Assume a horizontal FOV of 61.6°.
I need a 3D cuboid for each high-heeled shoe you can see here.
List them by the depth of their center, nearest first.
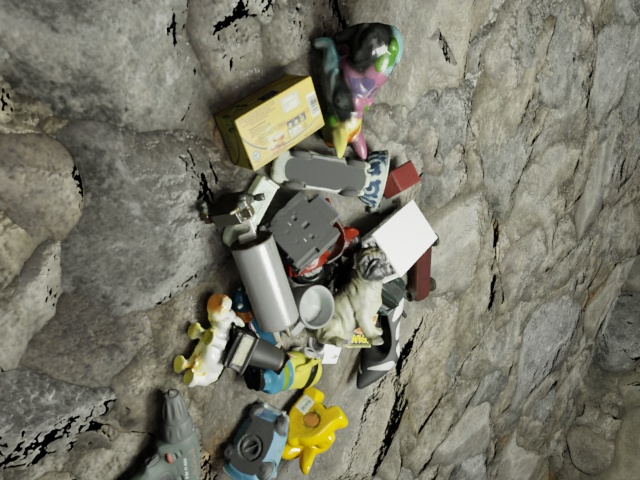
[{"bbox_3d":[0.132,0.225,1.276,0.145,0.086,0.249,47,68,-40],"label":"high-heeled shoe"}]

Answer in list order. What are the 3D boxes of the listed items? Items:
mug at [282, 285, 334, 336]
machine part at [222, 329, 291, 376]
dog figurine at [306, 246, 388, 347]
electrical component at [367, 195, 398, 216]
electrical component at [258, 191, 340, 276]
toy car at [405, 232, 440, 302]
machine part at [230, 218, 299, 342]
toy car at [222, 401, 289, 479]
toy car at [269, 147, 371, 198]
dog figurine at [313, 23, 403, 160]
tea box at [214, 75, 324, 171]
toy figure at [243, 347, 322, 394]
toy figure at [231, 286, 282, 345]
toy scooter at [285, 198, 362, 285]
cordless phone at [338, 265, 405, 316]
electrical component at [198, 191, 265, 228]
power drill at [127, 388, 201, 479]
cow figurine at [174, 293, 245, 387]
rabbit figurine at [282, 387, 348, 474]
[{"bbox_3d":[-0.039,0.139,1.052,0.080,0.107,0.109,41,67,-25],"label":"mug"},{"bbox_3d":[-0.115,0.211,0.988,0.138,0.039,0.084,25,82,-44],"label":"machine part"},{"bbox_3d":[0.053,0.109,1.086,0.172,0.121,0.190,-5,95,-5],"label":"dog figurine"},{"bbox_3d":[0.142,-0.088,1.203,0.094,0.021,0.063,-11,112,-39],"label":"electrical component"},{"bbox_3d":[-0.030,-0.020,0.994,0.134,0.115,0.058,-44,176,-14],"label":"electrical component"},{"bbox_3d":[0.249,0.064,1.340,0.089,0.053,0.201,-21,123,-24],"label":"toy car"},{"bbox_3d":[-0.096,0.074,0.948,0.079,0.079,0.243,-29,114,-32],"label":"machine part"},{"bbox_3d":[-0.122,0.421,1.107,0.161,0.109,0.102,-65,160,-19],"label":"toy car"},{"bbox_3d":[0.004,-0.127,1.008,0.202,0.056,0.073,6,104,-25],"label":"toy car"},{"bbox_3d":[0.067,-0.257,0.968,0.108,0.192,0.219,-10,97,-47],"label":"dog figurine"},{"bbox_3d":[-0.083,-0.203,0.917,0.169,0.068,0.098,-36,127,-27],"label":"tea box"},{"bbox_3d":[-0.073,0.270,1.100,0.180,0.082,0.089,-6,122,-47],"label":"toy figure"},{"bbox_3d":[-0.126,0.144,1.017,0.058,0.064,0.154,-24,124,10],"label":"toy figure"},{"bbox_3d":[-0.002,-0.003,1.064,0.184,0.075,0.135,-30,114,-27],"label":"toy scooter"},{"bbox_3d":[0.135,0.064,1.222,0.146,0.089,0.184,34,54,-15],"label":"cordless phone"},{"bbox_3d":[-0.151,-0.055,0.896,0.045,0.102,0.078,62,37,-40],"label":"electrical component"},{"bbox_3d":[-0.307,0.393,0.937,0.207,0.086,0.231,-35,130,-38],"label":"power drill"},{"bbox_3d":[-0.186,0.180,0.967,0.098,0.068,0.167,24,92,-51],"label":"cow figurine"},{"bbox_3d":[-0.010,0.436,1.201,0.162,0.122,0.173,-55,154,-22],"label":"rabbit figurine"}]
